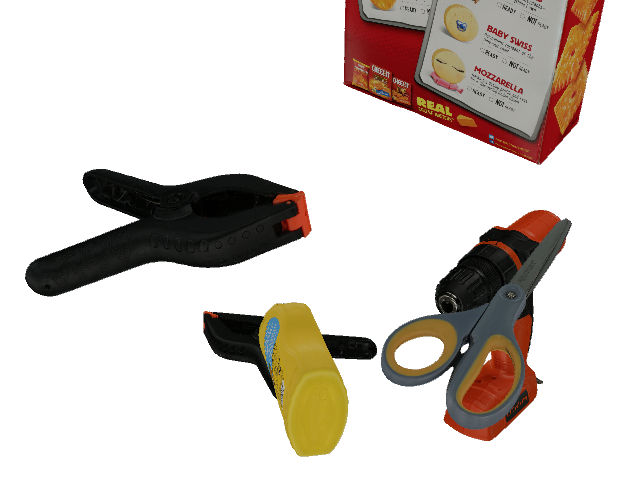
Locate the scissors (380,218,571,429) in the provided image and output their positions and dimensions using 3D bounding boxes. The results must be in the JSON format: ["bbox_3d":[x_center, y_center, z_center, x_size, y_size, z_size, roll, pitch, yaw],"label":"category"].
[{"bbox_3d":[0.101,0.040,0.687,0.096,0.016,0.201,10,41,14],"label":"scissors"}]

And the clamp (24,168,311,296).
[{"bbox_3d":[-0.095,-0.005,0.656,0.172,0.039,0.120,0,42,22],"label":"clamp"}]

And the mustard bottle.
[{"bbox_3d":[-0.023,0.116,1.034,0.058,0.096,0.192,-5,28,-12],"label":"mustard bottle"}]

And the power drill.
[{"bbox_3d":[0.153,0.081,0.944,0.057,0.188,0.184,23,34,32],"label":"power drill"}]

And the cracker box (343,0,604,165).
[{"bbox_3d":[0.101,-0.175,0.698,0.164,0.214,0.072,26,49,25],"label":"cracker box"}]

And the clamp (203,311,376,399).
[{"bbox_3d":[-0.063,0.125,1.223,0.210,0.036,0.164,14,21,30],"label":"clamp"}]
